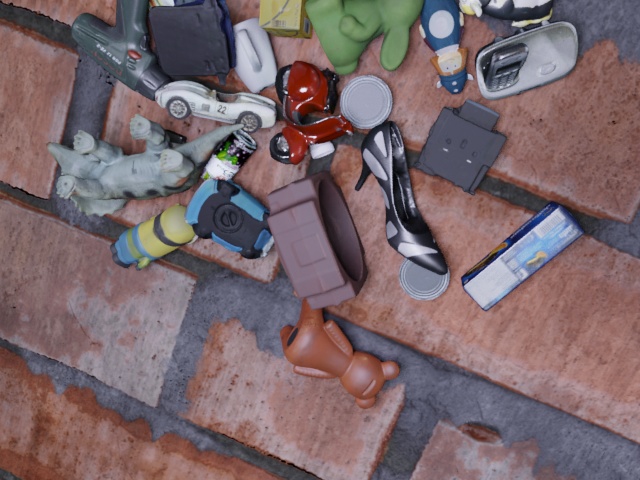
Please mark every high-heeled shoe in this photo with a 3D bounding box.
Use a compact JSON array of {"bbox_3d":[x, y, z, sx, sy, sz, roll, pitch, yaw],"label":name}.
[{"bbox_3d":[0.149,-0.071,0.867,0.249,0.086,0.145,47,130,18],"label":"high-heeled shoe"}]

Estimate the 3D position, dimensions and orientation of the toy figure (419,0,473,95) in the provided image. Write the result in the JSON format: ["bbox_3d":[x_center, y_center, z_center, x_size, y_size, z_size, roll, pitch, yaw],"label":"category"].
[{"bbox_3d":[0.196,-0.304,0.841,0.064,0.058,0.154,-6,104,45],"label":"toy figure"}]

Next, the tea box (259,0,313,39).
[{"bbox_3d":[-0.047,-0.413,0.846,0.068,0.098,0.169,7,101,10],"label":"tea box"}]

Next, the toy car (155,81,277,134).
[{"bbox_3d":[-0.172,-0.226,0.901,0.202,0.074,0.056,10,119,-10],"label":"toy car"}]

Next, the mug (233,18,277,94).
[{"bbox_3d":[-0.108,-0.300,0.883,0.081,0.110,0.107,-27,105,-5],"label":"mug"}]

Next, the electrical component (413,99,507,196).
[{"bbox_3d":[0.229,-0.154,0.865,0.115,0.058,0.134,25,106,3],"label":"electrical component"}]

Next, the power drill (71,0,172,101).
[{"bbox_3d":[-0.294,-0.352,0.909,0.232,0.086,0.207,30,126,-2],"label":"power drill"}]

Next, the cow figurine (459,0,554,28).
[{"bbox_3d":[0.266,-0.361,0.793,0.167,0.068,0.098,-8,123,-3],"label":"cow figurine"}]

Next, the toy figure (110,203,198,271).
[{"bbox_3d":[-0.305,-0.001,0.990,0.180,0.089,0.082,-23,104,13],"label":"toy figure"}]

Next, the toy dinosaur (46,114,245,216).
[{"bbox_3d":[-0.292,-0.121,0.917,0.405,0.192,0.131,-3,84,12],"label":"toy dinosaur"}]

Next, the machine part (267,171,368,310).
[{"bbox_3d":[-0.002,-0.003,0.868,0.087,0.201,0.200,-19,97,19],"label":"machine part"}]

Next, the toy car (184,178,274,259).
[{"bbox_3d":[-0.145,-0.042,0.941,0.161,0.103,0.109,30,105,-10],"label":"toy car"}]

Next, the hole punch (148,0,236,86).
[{"bbox_3d":[-0.188,-0.320,0.834,0.116,0.092,0.142,5,129,7],"label":"hole punch"}]

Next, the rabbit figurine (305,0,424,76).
[{"bbox_3d":[0.083,-0.335,0.823,0.170,0.121,0.159,-20,104,18],"label":"rabbit figurine"}]

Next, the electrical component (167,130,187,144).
[{"bbox_3d":[-0.274,-0.166,0.984,0.094,0.021,0.063,23,106,6],"label":"electrical component"}]

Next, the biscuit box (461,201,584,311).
[{"bbox_3d":[0.326,0.026,0.879,0.202,0.063,0.059,-43,90,16],"label":"biscuit box"}]

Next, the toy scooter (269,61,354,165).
[{"bbox_3d":[-0.007,-0.208,0.865,0.135,0.075,0.184,-1,74,21],"label":"toy scooter"}]

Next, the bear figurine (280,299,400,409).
[{"bbox_3d":[0.034,0.202,0.964,0.196,0.132,0.120,27,108,-14],"label":"bear figurine"}]

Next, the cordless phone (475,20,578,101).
[{"bbox_3d":[0.297,-0.265,0.761,0.147,0.184,0.088,-15,94,15],"label":"cordless phone"}]
